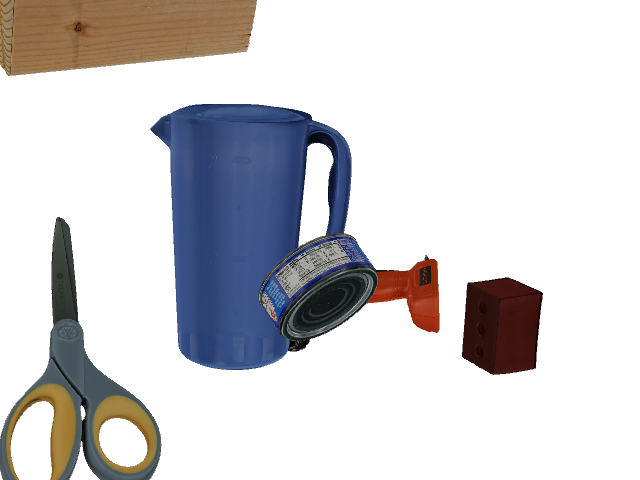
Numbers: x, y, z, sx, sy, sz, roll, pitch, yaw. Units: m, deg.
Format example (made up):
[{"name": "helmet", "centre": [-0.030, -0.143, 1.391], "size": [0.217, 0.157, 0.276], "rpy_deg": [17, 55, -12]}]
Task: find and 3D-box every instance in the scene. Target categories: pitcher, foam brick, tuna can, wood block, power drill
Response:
[{"name": "pitcher", "centre": [-0.068, -0.006, 1.006], "size": [0.144, 0.243, 0.149], "rpy_deg": [-9, 18, -39]}, {"name": "foam brick", "centre": [0.170, 0.080, 1.004], "size": [0.051, 0.078, 0.053], "rpy_deg": [-7, 18, -28]}, {"name": "tuna can", "centre": [-0.001, 0.036, 0.784], "size": [0.086, 0.034, 0.086], "rpy_deg": [-26, -28, -16]}, {"name": "wood block", "centre": [-0.160, -0.200, 0.849], "size": [0.205, 0.091, 0.090], "rpy_deg": [-12, 44, -32]}, {"name": "power drill", "centre": [0.044, 0.071, 1.236], "size": [0.188, 0.057, 0.184], "rpy_deg": [0, 27, 7]}]

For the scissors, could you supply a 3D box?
[{"name": "scissors", "centre": [-0.132, 0.068, 0.630], "size": [0.096, 0.201, 0.016], "rpy_deg": [14, -45, -9]}]
